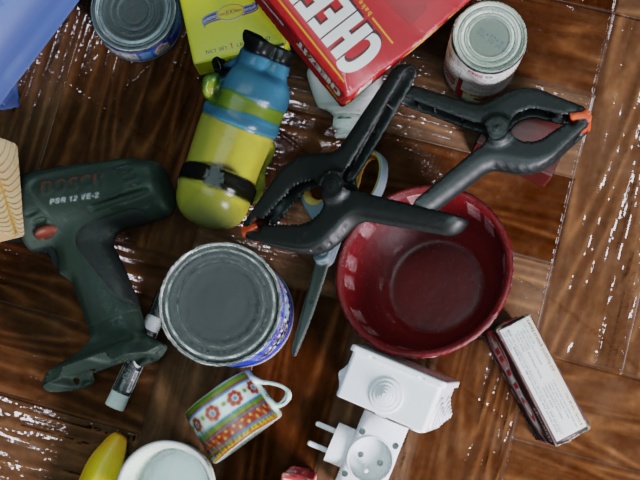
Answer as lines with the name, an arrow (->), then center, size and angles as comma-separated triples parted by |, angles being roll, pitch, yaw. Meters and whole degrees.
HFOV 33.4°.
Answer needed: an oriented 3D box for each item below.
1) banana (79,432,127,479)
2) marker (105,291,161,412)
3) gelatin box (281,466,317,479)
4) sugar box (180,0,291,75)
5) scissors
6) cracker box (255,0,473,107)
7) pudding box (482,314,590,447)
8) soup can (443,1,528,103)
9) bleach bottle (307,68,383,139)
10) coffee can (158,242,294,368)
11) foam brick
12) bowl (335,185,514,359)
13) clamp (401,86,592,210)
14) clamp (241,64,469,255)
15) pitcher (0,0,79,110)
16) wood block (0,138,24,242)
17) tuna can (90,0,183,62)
banana -> -0.197, 0.278, 0.970 | 0.069, 0.037, 0.198 | -8, 84, -16
marker -> -0.167, 0.101, 0.996 | 0.020, 0.020, 0.121 | 23, 84, 5
gelatin box -> -0.027, 0.248, 0.944 | 0.030, 0.073, 0.089 | 11, 84, 5
sugar box -> -0.093, -0.256, 1.023 | 0.093, 0.048, 0.176 | -14, 84, 1
scissors -> -0.006, 0.001, 0.977 | 0.096, 0.016, 0.201 | 24, 80, 38
cracker box -> 0.053, -0.249, 0.940 | 0.213, 0.072, 0.164 | -39, 91, -3
pudding box -> 0.188, 0.122, 0.940 | 0.039, 0.090, 0.113 | -29, 83, -2
soup can -> 0.149, -0.170, 0.972 | 0.068, 0.102, 0.068 | 0, 83, 3
bleach bottle -> 0.040, -0.220, 1.005 | 0.102, 0.068, 0.251 | 2, 86, 2
coffee can -> -0.078, 0.060, 0.936 | 0.103, 0.140, 0.103 | 0, 83, 3
foam brick -> 0.186, -0.092, 0.985 | 0.078, 0.053, 0.051 | 26, 85, 5
bowl -> 0.098, 0.034, 0.959 | 0.162, 0.055, 0.162 | -8, 68, 19
clamp -> 0.149, -0.100, 0.943 | 0.171, 0.039, 0.120 | -17, 78, 3
clamp -> 0.020, -0.055, 0.947 | 0.210, 0.036, 0.164 | -19, 68, 25
pitcher -> -0.288, -0.255, 0.984 | 0.145, 0.149, 0.243 | 37, 84, 7
wood block -> -0.379, -0.031, 0.955 | 0.206, 0.090, 0.091 | -12, 77, 21
tuna can -> -0.177, -0.217, 1.029 | 0.086, 0.034, 0.086 | 0, 84, 3
